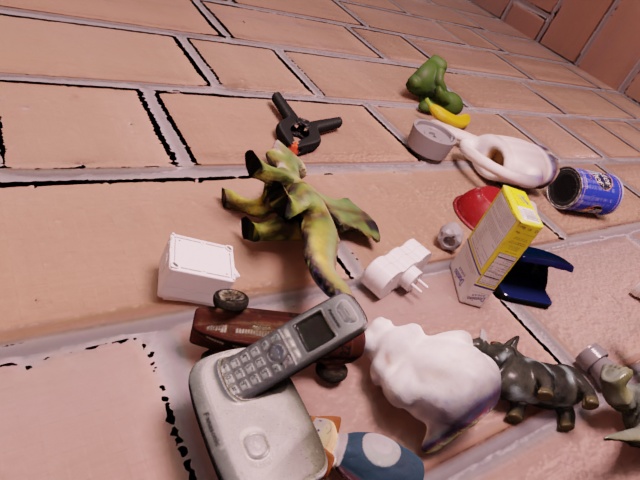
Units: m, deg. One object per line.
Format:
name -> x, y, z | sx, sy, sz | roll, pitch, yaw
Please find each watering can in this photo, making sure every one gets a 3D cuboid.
watering can -> 0.423, -0.212, 1.245 | 0.224, 0.102, 0.355 | 5, 30, -25

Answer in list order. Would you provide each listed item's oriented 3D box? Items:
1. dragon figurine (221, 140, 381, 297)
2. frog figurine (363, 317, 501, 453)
dragon figurine -> 0.002, -0.040, 0.785 | 0.243, 0.120, 0.417 | 1, 36, -41
frog figurine -> 0.128, 0.147, 0.610 | 0.139, 0.120, 0.161 | -26, 68, -25
